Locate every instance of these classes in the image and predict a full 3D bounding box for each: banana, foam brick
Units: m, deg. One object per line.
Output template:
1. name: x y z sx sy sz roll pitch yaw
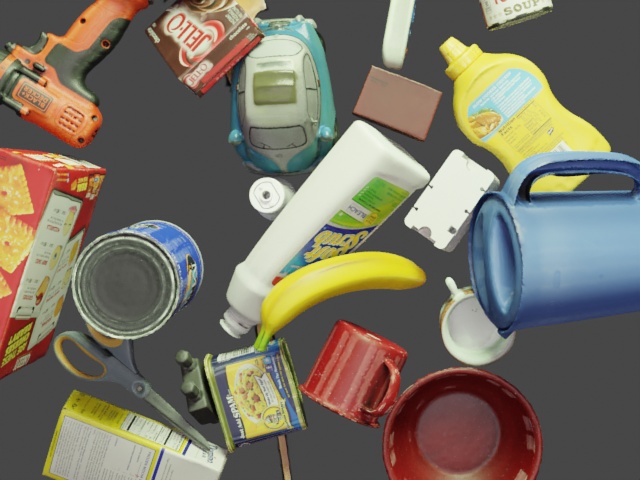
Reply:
1. banana: 0.019 0.046 1.055 0.197 0.037 0.070 -20 138 -19
2. foam brick: 0.077 -0.136 1.069 0.078 0.051 0.053 22 95 1

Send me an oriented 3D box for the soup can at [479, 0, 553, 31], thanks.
1. soup can: 0.182 -0.264 1.044 0.068 0.068 0.102 -17 95 4

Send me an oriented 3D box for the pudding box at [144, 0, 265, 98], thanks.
1. pudding box: -0.114 -0.202 1.047 0.090 0.114 0.039 -42 132 4

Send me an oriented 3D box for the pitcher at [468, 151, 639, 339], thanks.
1. pitcher: 0.273 0.003 1.010 0.242 0.149 0.145 -5 72 -12

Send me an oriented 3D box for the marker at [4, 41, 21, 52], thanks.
1. marker: -0.282 -0.158 1.102 0.020 0.020 0.121 -42 92 6

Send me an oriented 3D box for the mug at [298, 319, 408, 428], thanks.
1. mug: 0.042 0.135 1.067 0.093 0.117 0.081 25 91 -29

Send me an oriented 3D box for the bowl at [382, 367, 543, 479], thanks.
1. bowl: 0.143 0.205 1.093 0.162 0.055 0.162 0 95 3

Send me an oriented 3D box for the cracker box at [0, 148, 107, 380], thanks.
1. cracker box: -0.294 0.019 1.047 0.072 0.164 0.214 20 95 3

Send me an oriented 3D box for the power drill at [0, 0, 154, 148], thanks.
1. power drill: -0.268 -0.211 1.066 0.184 0.057 0.187 32 90 -6

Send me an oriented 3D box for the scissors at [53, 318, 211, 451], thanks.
1. scissors: -0.184 0.132 1.104 0.202 0.016 0.096 24 94 13

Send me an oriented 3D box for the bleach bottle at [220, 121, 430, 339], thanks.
1. bleach bottle: -0.007 0.001 1.073 0.251 0.102 0.068 -49 53 13

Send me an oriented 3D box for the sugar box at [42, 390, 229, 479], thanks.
1. sugar box: -0.191 0.231 1.110 0.176 0.048 0.093 21 116 -1

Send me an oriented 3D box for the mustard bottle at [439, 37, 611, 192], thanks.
1. mustard bottle: 0.190 -0.126 1.059 0.096 0.058 0.191 -43 92 10

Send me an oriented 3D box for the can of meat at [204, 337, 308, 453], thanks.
1. can of meat: -0.065 0.158 1.101 0.084 0.057 0.102 -16 95 2

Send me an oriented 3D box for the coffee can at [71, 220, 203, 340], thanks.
1. coffee can: -0.176 0.036 1.053 0.103 0.140 0.103 0 95 3
